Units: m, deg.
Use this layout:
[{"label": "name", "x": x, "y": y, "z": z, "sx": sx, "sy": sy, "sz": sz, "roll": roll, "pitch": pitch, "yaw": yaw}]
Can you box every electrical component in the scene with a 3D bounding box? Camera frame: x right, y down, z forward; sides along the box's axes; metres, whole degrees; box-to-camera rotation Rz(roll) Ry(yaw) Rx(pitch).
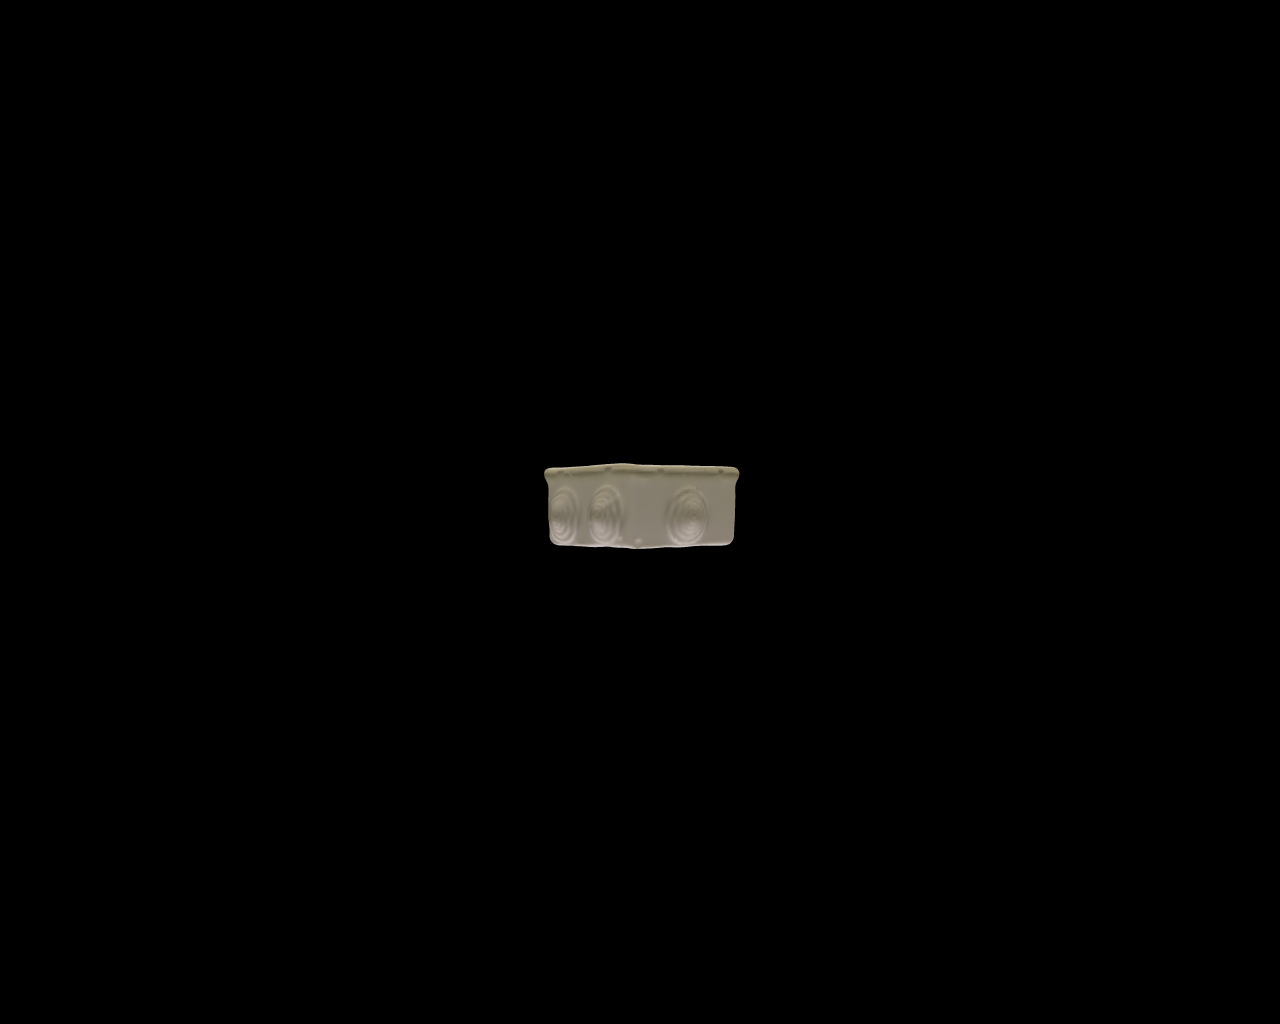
[{"label": "electrical component", "x": 0.001, "y": -0.003, "z": 0.650, "sx": 0.100, "sy": 0.048, "sz": 0.099, "roll": 0, "pitch": 0, "yaw": -39}]
